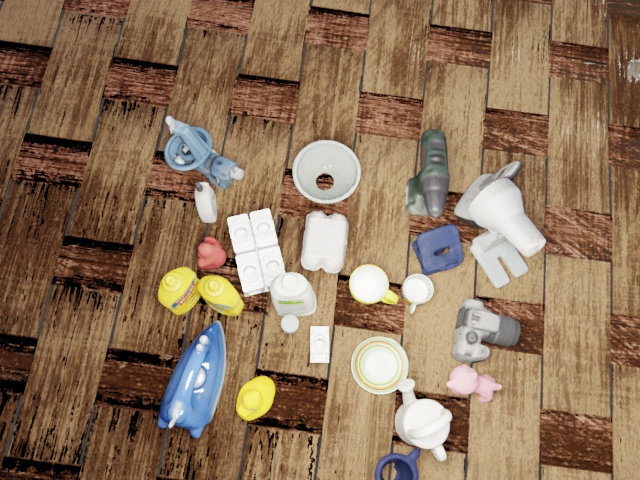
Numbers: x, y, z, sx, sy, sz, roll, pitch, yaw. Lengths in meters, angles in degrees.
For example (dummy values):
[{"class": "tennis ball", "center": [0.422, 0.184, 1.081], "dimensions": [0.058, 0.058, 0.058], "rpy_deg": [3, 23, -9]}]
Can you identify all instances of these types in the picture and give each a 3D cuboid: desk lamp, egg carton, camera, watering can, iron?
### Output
[{"class": "desk lamp", "center": [0.428, -0.017, 1.324], "dimensions": [0.118, 0.213, 0.203], "rpy_deg": [-29, 77, -10]}, {"class": "egg carton", "center": [0.013, 0.005, 1.373], "dimensions": [0.107, 0.069, 0.150], "rpy_deg": [6, 73, -1]}, {"class": "camera", "center": [0.385, 0.214, 1.313], "dimensions": [0.137, 0.101, 0.143], "rpy_deg": [13, 74, 1]}, {"class": "watering can", "center": [0.216, 0.382, 1.207], "dimensions": [0.172, 0.194, 0.101], "rpy_deg": [40, 76, 9]}, {"class": "iron", "center": [-0.271, 0.289, 1.239], "dimensions": [0.118, 0.141, 0.258], "rpy_deg": [15, 74, 2]}]

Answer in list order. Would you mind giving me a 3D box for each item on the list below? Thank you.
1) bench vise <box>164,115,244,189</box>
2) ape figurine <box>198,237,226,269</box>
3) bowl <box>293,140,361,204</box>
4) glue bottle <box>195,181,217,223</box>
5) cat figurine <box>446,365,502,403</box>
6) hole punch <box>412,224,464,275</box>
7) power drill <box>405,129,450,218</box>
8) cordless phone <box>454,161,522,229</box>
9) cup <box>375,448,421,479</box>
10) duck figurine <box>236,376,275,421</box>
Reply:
[{"class": "bench vise", "center": [-0.276, -0.217, 1.346], "dimensions": [0.207, 0.220, 0.121], "rpy_deg": [9, 73, 0]}, {"class": "ape figurine", "center": [-0.261, 0.029, 1.341], "dimensions": [0.076, 0.092, 0.078], "rpy_deg": [32, 75, 7]}, {"class": "bowl", "center": [0.015, -0.158, 1.418], "dimensions": [0.167, 0.075, 0.167], "rpy_deg": [1, 74, -2]}, {"class": "glue bottle", "center": [-0.271, -0.100, 1.337], "dimensions": [0.037, 0.173, 0.078], "rpy_deg": [-3, 74, -3]}, {"class": "cat figurine", "center": [0.339, 0.316, 1.272], "dimensions": [0.127, 0.118, 0.067], "rpy_deg": [13, 73, 2]}, {"class": "hole punch", "center": [0.287, 0.024, 1.369], "dimensions": [0.109, 0.091, 0.101], "rpy_deg": [-17, 75, -7]}, {"class": "power drill", "center": [0.257, -0.133, 1.352], "dimensions": [0.075, 0.208, 0.230], "rpy_deg": [4, 73, -1]}, {"class": "cordless phone", "center": [0.406, -0.114, 1.366], "dimensions": [0.094, 0.185, 0.148], "rpy_deg": [34, 75, 8]}, {"class": "cup", "center": [0.166, 0.491, 1.225], "dimensions": [0.091, 0.095, 0.118], "rpy_deg": [42, 76, 9]}, {"class": "duck figurine", "center": [-0.143, 0.347, 1.257], "dimensions": [0.077, 0.086, 0.105], "rpy_deg": [37, 76, 8]}]
